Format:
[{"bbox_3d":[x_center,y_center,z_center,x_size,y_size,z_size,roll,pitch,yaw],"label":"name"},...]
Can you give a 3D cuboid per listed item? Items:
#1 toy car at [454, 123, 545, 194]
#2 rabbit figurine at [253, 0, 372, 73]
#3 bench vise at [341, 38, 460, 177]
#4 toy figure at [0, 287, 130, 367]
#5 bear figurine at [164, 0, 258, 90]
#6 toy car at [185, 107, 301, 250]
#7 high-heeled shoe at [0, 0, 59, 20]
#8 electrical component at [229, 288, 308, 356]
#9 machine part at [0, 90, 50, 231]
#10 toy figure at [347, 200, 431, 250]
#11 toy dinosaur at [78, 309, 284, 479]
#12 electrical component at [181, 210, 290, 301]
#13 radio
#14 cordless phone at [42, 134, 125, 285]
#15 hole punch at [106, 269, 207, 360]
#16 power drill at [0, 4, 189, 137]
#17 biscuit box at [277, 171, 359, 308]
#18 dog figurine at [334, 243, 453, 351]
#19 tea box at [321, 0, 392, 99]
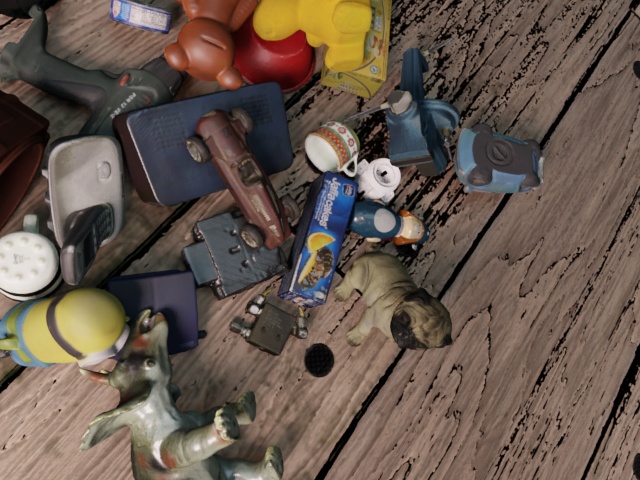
[{"bbox_3d":[0.301,-0.128,0.937,0.162,0.103,0.109,9,72,-8],"label":"toy car"},{"bbox_3d":[-0.015,-0.348,0.807,0.173,0.122,0.162,-5,74,-3],"label":"rabbit figurine"},{"bbox_3d":[0.152,-0.217,0.868,0.223,0.129,0.240,26,60,-47],"label":"bench vise"},{"bbox_3d":[-0.300,0.100,0.606,0.089,0.180,0.082,59,36,-45],"label":"toy figure"},{"bbox_3d":[-0.156,-0.297,0.753,0.120,0.132,0.195,11,79,-24],"label":"bear figurine"},{"bbox_3d":[-0.095,-0.079,0.715,0.089,0.053,0.202,-39,111,-28],"label":"toy car"},{"bbox_3d":[-0.391,-0.414,0.778,0.145,0.086,0.249,-7,58,8],"label":"high-heeled shoe"},{"bbox_3d":[-0.068,0.119,0.764,0.102,0.045,0.078,35,66,-10],"label":"electrical component"},{"bbox_3d":[-0.389,-0.055,0.582,0.087,0.201,0.201,34,112,-18],"label":"machine part"},{"bbox_3d":[0.117,-0.022,0.868,0.154,0.058,0.064,12,111,-20],"label":"toy figure"},{"bbox_3d":[-0.150,0.287,0.645,0.192,0.131,0.404,-15,107,10],"label":"toy dinosaur"},{"bbox_3d":[-0.124,0.019,0.762,0.134,0.058,0.115,-22,84,-25],"label":"electrical component"},{"bbox_3d":[-0.153,-0.136,0.750,0.229,0.073,0.131,-22,109,-30],"label":"radio"},{"bbox_3d":[-0.285,-0.041,0.630,0.089,0.184,0.146,1,113,-14],"label":"cordless phone"},{"bbox_3d":[-0.215,0.095,0.692,0.142,0.092,0.115,-7,83,-26],"label":"hole punch"},{"bbox_3d":[-0.309,-0.231,0.748,0.207,0.086,0.232,31,70,-20],"label":"power drill"},{"bbox_3d":[-0.002,-0.002,0.811,0.059,0.063,0.202,22,70,-16],"label":"biscuit box"},{"bbox_3d":[0.114,0.073,0.767,0.121,0.190,0.172,-12,80,-24],"label":"dog figurine"},{"bbox_3d":[0.063,-0.341,0.918,0.098,0.068,0.169,13,74,-17],"label":"tea box"}]
